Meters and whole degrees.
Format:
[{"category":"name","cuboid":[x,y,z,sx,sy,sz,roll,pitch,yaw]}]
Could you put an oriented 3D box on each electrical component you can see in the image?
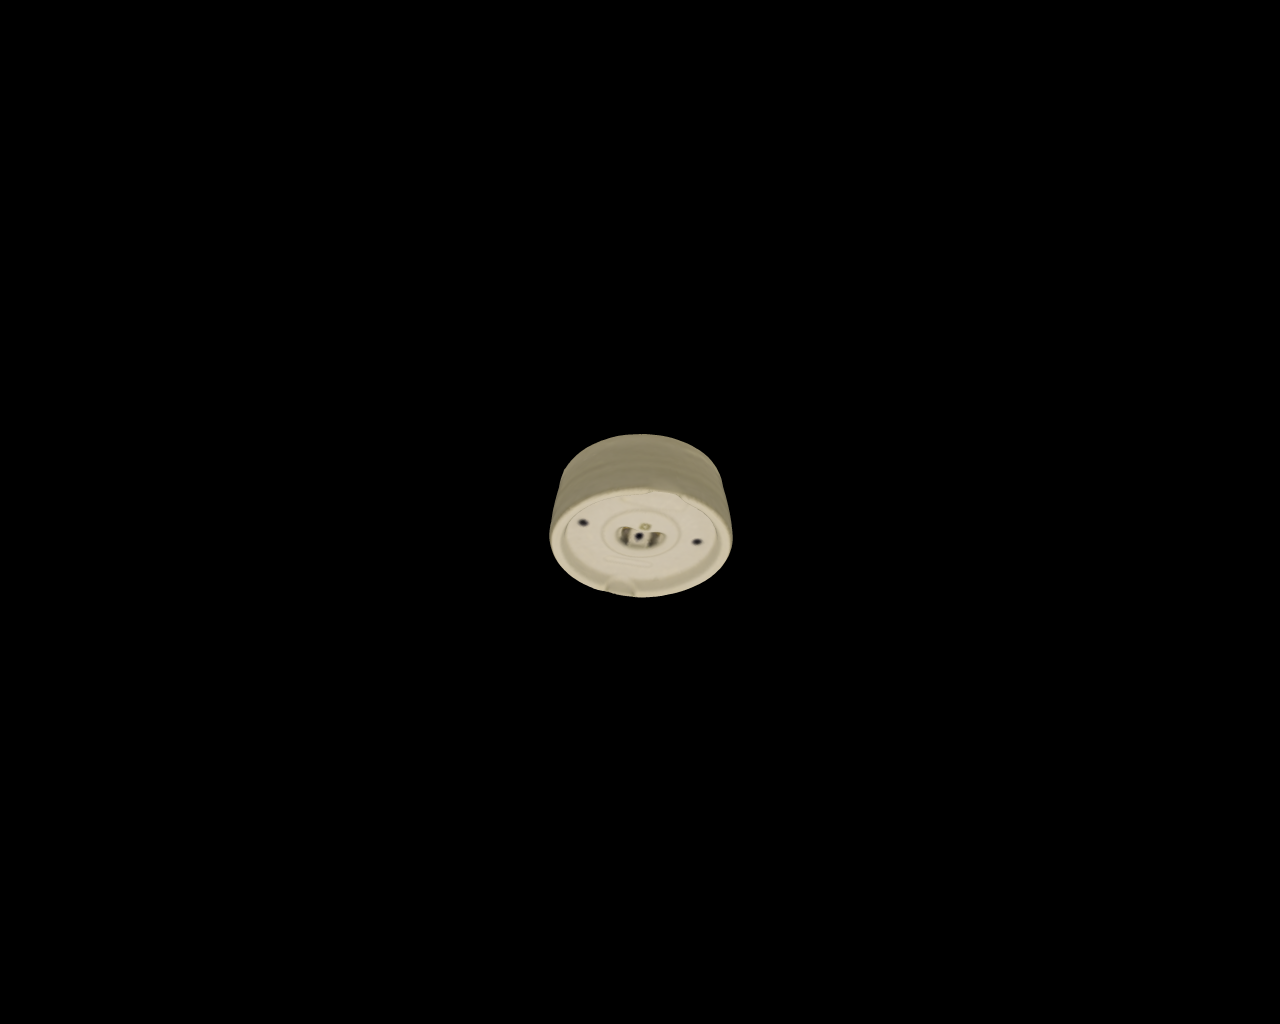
[{"category":"electrical component","cuboid":[0.001,-0.003,0.650,0.108,0.060,0.108,0,-39,0]}]
